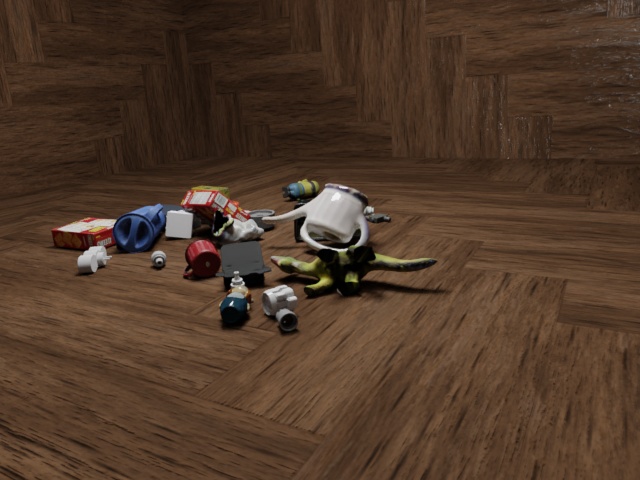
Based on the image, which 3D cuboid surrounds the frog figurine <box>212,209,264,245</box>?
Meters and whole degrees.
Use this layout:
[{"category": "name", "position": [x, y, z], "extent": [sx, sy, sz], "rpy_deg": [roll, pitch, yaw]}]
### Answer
[{"category": "frog figurine", "position": [-0.275, -0.024, 1.717], "extent": [0.137, 0.124, 0.157], "rpy_deg": [0, -23, 45]}]

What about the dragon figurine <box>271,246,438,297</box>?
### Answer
[{"category": "dragon figurine", "position": [0.076, 0.057, 1.322], "extent": [0.410, 0.121, 0.244], "rpy_deg": [-2, 8, 1]}]

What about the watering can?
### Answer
[{"category": "watering can", "position": [0.005, -0.080, 1.585], "extent": [0.349, 0.227, 0.102], "rpy_deg": [21, -20, 22]}]
